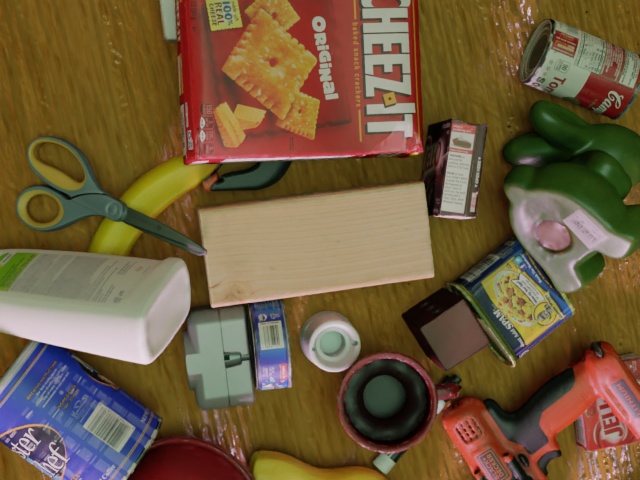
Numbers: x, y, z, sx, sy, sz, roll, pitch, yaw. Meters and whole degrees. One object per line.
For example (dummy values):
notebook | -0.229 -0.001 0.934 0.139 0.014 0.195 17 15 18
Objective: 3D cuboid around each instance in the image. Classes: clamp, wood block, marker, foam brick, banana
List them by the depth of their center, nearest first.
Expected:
banana | -0.169 -0.010 0.995 0.069 0.037 0.198 30 97 -5
wood block | -0.007 0.001 0.999 0.206 0.090 0.091 -8 95 -7
clamp | -0.048 -0.112 1.011 0.171 0.039 0.120 -30 93 -5
foam brick | 0.120 0.086 1.030 0.053 0.078 0.051 -32 99 -5
marker | 0.099 0.182 1.063 0.020 0.020 0.121 42 87 -9

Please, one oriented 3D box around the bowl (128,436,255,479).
bowl | -0.131 0.266 0.986 0.162 0.055 0.162 2 97 16

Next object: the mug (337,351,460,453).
mug | 0.074 0.150 1.017 0.117 0.081 0.093 -11 85 0

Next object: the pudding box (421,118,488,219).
pudding box | 0.122 -0.065 1.002 0.039 0.113 0.090 6 92 -8

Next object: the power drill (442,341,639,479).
power drill | 0.239 0.201 1.044 0.188 0.057 0.184 -34 94 10

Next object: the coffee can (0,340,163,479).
coffee can | -0.230 0.163 0.970 0.140 0.103 0.103 38 88 -9

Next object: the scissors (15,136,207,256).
scissors | -0.201 -0.016 0.971 0.202 0.016 0.096 40 101 15

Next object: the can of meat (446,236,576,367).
can of meat | 0.188 0.059 1.049 0.084 0.057 0.102 -38 98 -6

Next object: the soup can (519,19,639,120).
soup can | 0.254 -0.166 1.037 0.102 0.068 0.068 20 91 -9

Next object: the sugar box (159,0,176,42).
sugar box | -0.110 -0.276 0.988 0.093 0.048 0.176 -7 98 -9

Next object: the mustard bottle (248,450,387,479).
mustard bottle | 0.020 0.267 1.037 0.191 0.058 0.096 11 94 -9

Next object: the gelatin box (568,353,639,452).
gelatin box | 0.296 0.165 1.085 0.073 0.030 0.089 -8 95 -8

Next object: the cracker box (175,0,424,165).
cracker box | -0.018 -0.153 0.956 0.213 0.072 0.164 -3 92 -14

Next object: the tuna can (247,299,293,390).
tuna can | -0.048 0.098 1.002 0.033 0.086 0.086 -6 95 -7

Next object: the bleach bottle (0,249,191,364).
bleach bottle | -0.249 0.044 0.950 0.251 0.102 0.068 9 124 16
